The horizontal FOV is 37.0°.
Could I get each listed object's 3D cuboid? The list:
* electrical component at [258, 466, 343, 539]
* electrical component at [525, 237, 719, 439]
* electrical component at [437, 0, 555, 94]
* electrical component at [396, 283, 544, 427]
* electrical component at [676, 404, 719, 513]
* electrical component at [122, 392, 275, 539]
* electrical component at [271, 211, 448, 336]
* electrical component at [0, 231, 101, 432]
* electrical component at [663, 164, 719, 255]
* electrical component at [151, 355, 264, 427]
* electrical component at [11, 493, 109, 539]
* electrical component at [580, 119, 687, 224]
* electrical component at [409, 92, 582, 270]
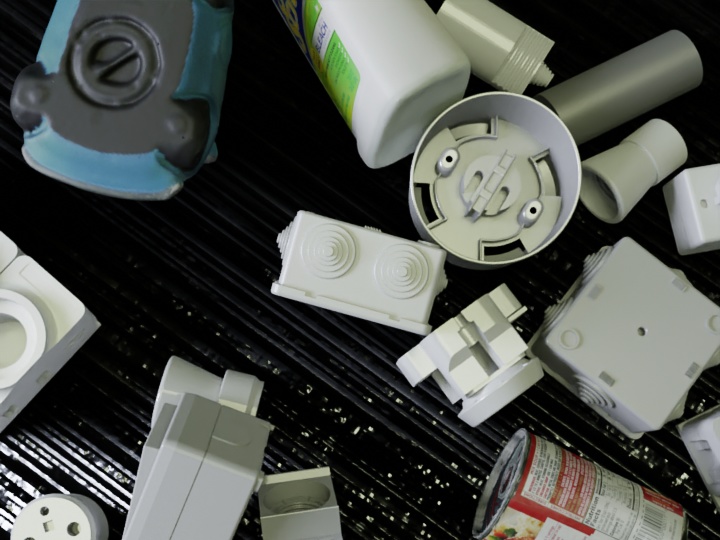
[{"bbox_3d":[-0.032,0.149,0.592,0.042,0.081,0.063,-8,108,-5],"label":"electrical component"},{"bbox_3d":[0.162,0.040,0.645,0.100,0.048,0.099,39,79,4],"label":"electrical component"},{"bbox_3d":[0.085,-0.140,0.676,0.081,0.043,0.043,32,78,2],"label":"electrical component"},{"bbox_3d":[0.070,0.054,0.628,0.078,0.058,0.057,-35,81,-11],"label":"electrical component"},{"bbox_3d":[0.302,0.099,0.637,0.186,0.060,0.105,-24,82,-9],"label":"electrical component"},{"bbox_3d":[-0.093,0.123,0.573,0.061,0.061,0.096,22,108,-6],"label":"electrical component"},{"bbox_3d":[0.000,0.000,0.612,0.100,0.100,0.048,15,90,-2],"label":"electrical component"},{"bbox_3d":[-0.236,0.010,0.607,0.150,0.061,0.089,41,78,4],"label":"electrical component"},{"bbox_3d":[0.232,-0.044,0.652,0.066,0.076,0.047,-10,80,-7],"label":"electrical component"},{"bbox_3d":[-0.087,0.077,0.615,0.055,0.045,0.045,14,78,-3],"label":"electrical component"},{"bbox_3d":[-0.164,0.145,0.589,0.045,0.055,0.045,1,78,-5],"label":"electrical component"},{"bbox_3d":[0.171,-0.064,0.670,0.065,0.044,0.044,-35,84,-16],"label":"electrical component"},{"bbox_3d":[0.078,-0.050,0.646,0.099,0.064,0.099,1,79,-5],"label":"electrical component"}]
